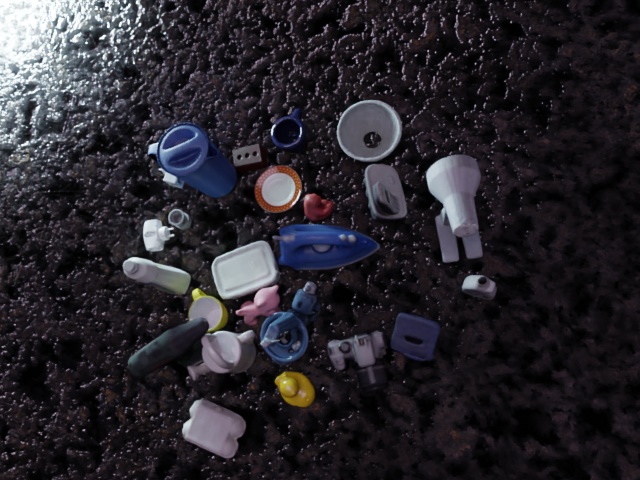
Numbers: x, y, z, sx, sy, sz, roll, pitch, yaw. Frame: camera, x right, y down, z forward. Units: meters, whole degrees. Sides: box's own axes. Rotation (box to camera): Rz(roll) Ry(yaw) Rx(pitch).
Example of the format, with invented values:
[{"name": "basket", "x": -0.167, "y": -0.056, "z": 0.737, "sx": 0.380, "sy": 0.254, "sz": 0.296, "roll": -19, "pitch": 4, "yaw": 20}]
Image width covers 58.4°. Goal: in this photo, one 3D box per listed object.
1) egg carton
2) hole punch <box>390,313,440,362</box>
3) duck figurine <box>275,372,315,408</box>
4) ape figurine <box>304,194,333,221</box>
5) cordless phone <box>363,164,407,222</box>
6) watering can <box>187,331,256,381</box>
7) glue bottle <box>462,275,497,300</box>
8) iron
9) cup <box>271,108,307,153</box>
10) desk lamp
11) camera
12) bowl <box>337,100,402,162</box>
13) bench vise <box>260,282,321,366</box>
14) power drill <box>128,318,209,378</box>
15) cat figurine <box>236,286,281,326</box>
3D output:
[{"name": "egg carton", "x": -0.258, "y": 0.459, "z": 1.398, "sx": 0.150, "sy": 0.069, "sz": 0.107, "roll": 17, "pitch": 82, "yaw": 15}, {"name": "hole punch", "x": 0.225, "y": 0.229, "z": 1.341, "sx": 0.108, "sy": 0.091, "sz": 0.101, "roll": 15, "pitch": 81, "yaw": 14}, {"name": "duck figurine", "x": -0.064, "y": 0.359, "z": 1.373, "sx": 0.104, "sy": 0.086, "sz": 0.077, "roll": 34, "pitch": 86, "yaw": 16}, {"name": "ape figurine", "x": -0.012, "y": -0.090, "z": 1.458, "sx": 0.076, "sy": 0.092, "sz": 0.077, "roll": -41, "pitch": 73, "yaw": 0}, {"name": "cordless phone", "x": 0.151, "y": -0.127, "z": 1.385, "sx": 0.094, "sy": 0.185, "sz": 0.147, "roll": -17, "pitch": 75, "yaw": 8}, {"name": "watering can", "x": -0.234, "y": 0.275, "z": 1.369, "sx": 0.100, "sy": 0.194, "sz": 0.173, "roll": 32, "pitch": 86, "yaw": 16}, {"name": "glue bottle", "x": 0.365, "y": 0.102, "z": 1.298, "sx": 0.078, "sy": 0.173, "sz": 0.037, "roll": 18, "pitch": 82, "yaw": 15}, {"name": "iron", "x": 0.013, "y": 0.005, "z": 1.406, "sx": 0.258, "sy": 0.141, "sz": 0.119, "roll": -2, "pitch": 77, "yaw": 11}, {"name": "cup", "x": -0.069, "y": -0.280, "z": 1.510, "sx": 0.091, "sy": 0.095, "sz": 0.118, "roll": 19, "pitch": 82, "yaw": 15}, {"name": "desk lamp", "x": 0.321, "y": -0.069, "z": 1.323, "sx": 0.117, "sy": 0.214, "sz": 0.203, "roll": -11, "pitch": 76, "yaw": 9}, {"name": "camera", "x": 0.098, "y": 0.292, "z": 1.347, "sx": 0.143, "sy": 0.101, "sz": 0.137, "roll": -15, "pitch": 75, "yaw": 8}, {"name": "bowl", "x": 0.131, "y": -0.270, "z": 1.478, "sx": 0.167, "sy": 0.075, "sz": 0.167, "roll": -2, "pitch": 77, "yaw": 11}, {"name": "bench vise", "x": -0.082, "y": 0.191, "z": 1.343, "sx": 0.121, "sy": 0.220, "sz": 0.207, "roll": 7, "pitch": 79, "yaw": 13}, {"name": "power drill", "x": -0.335, "y": 0.258, "z": 1.386, "sx": 0.229, "sy": 0.209, "sz": 0.075, "roll": -30, "pitch": 73, "yaw": 4}, {"name": "cat figurine", "x": -0.147, "y": 0.161, "z": 1.416, "sx": 0.127, "sy": 0.118, "sz": 0.067, "roll": -22, "pitch": 74, "yaw": 6}]
